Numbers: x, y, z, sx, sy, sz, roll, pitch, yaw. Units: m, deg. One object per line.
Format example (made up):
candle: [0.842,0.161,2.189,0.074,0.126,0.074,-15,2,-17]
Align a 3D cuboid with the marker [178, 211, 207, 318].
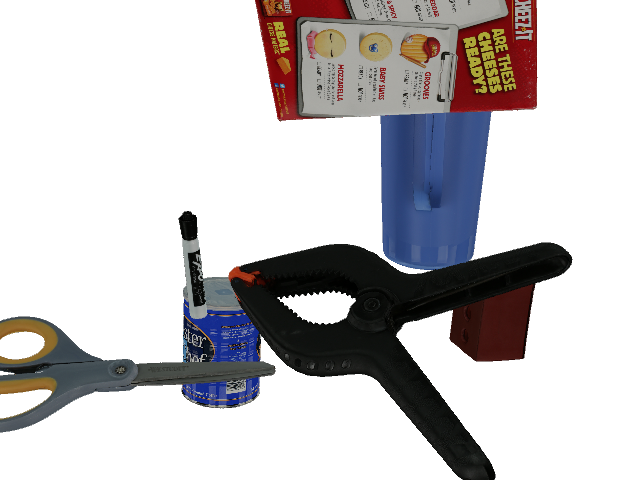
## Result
marker: [-0.133,0.026,1.117,0.020,0.121,0.020,-2,26,1]

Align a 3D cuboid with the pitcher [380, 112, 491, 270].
pitcher: [0.127,-0.091,1.224,0.149,0.243,0.145,-10,20,-32]

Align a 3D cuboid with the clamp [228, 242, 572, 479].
clamp: [0.043,0.043,0.662,0.210,0.164,0.036,19,-32,27]

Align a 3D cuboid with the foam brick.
foam brick: [0.153,0.063,0.956,0.051,0.078,0.053,-4,20,-22]

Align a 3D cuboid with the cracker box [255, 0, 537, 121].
cracker box: [0.060,-0.182,0.840,0.214,0.164,0.072,-2,41,10]

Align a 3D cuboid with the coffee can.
coffee can: [-0.126,0.129,1.369,0.103,0.140,0.103,3,18,-1]

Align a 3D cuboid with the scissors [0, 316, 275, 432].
scissors: [-0.137,0.073,0.684,0.201,0.016,0.096,-13,45,-8]
